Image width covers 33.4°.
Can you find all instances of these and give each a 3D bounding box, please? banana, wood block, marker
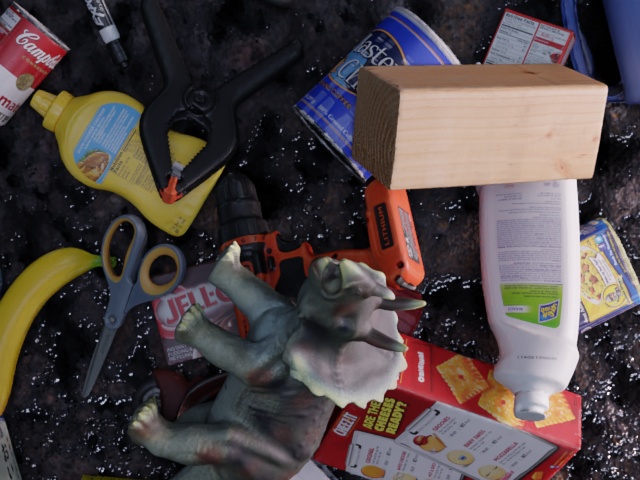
[{"bbox_3d":[-0.285,0.078,1.045,0.070,0.037,0.197,34,83,12],"label":"banana"},{"bbox_3d":[0.143,-0.106,0.965,0.205,0.091,0.090,-4,114,-20],"label":"wood block"},{"bbox_3d":[-0.216,-0.224,1.043,0.020,0.020,0.121,-25,97,-2],"label":"marker"}]

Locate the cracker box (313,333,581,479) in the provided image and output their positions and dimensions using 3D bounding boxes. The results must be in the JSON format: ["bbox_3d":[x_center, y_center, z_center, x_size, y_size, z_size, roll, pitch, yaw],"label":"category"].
[{"bbox_3d":[0.121,0.183,1.041,0.213,0.072,0.164,20,136,-6],"label":"cracker box"}]

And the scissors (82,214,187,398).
[{"bbox_3d":[-0.183,0.074,1.045,0.096,0.016,0.202,13,107,15],"label":"scissors"}]

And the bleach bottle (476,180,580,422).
[{"bbox_3d":[0.193,0.047,1.007,0.103,0.068,0.250,-2,62,18],"label":"bleach bottle"}]

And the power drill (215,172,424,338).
[{"bbox_3d":[-0.007,0.001,0.998,0.188,0.057,0.184,-19,74,20],"label":"power drill"}]

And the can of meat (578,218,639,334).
[{"bbox_3d":[0.269,0.038,1.086,0.084,0.057,0.102,-26,97,-3],"label":"can of meat"}]

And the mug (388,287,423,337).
[{"bbox_3d":[0.052,0.061,1.063,0.081,0.093,0.117,29,56,-11],"label":"mug"}]

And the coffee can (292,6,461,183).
[{"bbox_3d":[0.058,-0.140,1.029,0.140,0.103,0.103,-44,97,1],"label":"coffee can"}]

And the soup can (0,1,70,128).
[{"bbox_3d":[-0.297,-0.166,1.017,0.068,0.068,0.102,41,91,-7],"label":"soup can"}]

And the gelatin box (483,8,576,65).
[{"bbox_3d":[0.203,-0.176,1.063,0.073,0.030,0.089,24,93,18],"label":"gelatin box"}]

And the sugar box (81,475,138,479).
[{"bbox_3d":[-0.159,0.294,1.084,0.176,0.048,0.093,7,94,-8],"label":"sugar box"}]

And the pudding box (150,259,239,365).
[{"bbox_3d":[-0.108,0.067,1.063,0.113,0.039,0.090,-15,88,-4],"label":"pudding box"}]

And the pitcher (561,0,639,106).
[{"bbox_3d":[0.320,-0.256,1.035,0.149,0.145,0.243,-19,93,-15],"label":"pitcher"}]

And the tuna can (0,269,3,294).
[{"bbox_3d":[-0.358,0.042,1.050,0.086,0.034,0.086,0,95,-4],"label":"tuna can"}]

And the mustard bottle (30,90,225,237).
[{"bbox_3d":[-0.193,-0.089,1.037,0.191,0.058,0.096,31,91,-7],"label":"mustard bottle"}]

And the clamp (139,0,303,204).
[{"bbox_3d":[-0.106,-0.131,1.020,0.164,0.036,0.210,10,69,-7],"label":"clamp"}]

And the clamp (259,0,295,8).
[{"bbox_3d":[-0.106,-0.270,1.038,0.171,0.039,0.120,-15,90,1],"label":"clamp"}]
